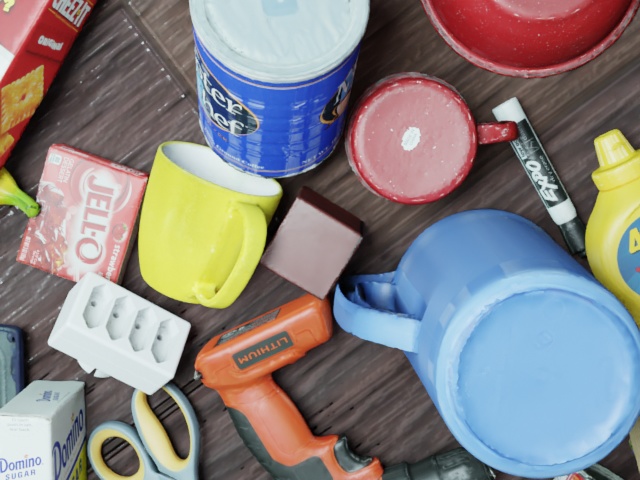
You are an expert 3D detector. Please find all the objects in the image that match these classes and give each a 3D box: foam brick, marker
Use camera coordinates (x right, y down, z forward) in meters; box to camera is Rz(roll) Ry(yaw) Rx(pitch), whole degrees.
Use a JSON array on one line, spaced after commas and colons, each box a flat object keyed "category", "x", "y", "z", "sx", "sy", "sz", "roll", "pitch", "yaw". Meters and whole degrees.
[{"category": "foam brick", "x": -0.005, "y": 0.001, "z": 0.728, "sx": 0.051, "sy": 0.078, "sz": 0.053, "roll": 31, "pitch": 98, "yaw": -3}, {"category": "marker", "x": 0.157, "y": -0.042, "z": 0.742, "sx": 0.020, "sy": 0.020, "sz": 0.121, "roll": -29, "pitch": 95, "yaw": 6}]

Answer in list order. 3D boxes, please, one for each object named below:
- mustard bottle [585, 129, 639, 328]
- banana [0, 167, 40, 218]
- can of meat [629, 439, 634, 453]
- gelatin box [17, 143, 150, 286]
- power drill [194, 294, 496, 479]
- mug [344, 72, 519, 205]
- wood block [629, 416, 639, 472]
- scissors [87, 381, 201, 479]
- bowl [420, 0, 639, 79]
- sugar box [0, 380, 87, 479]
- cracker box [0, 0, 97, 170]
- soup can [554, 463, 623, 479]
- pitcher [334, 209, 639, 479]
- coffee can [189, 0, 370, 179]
[{"category": "mustard bottle", "x": 0.236, "y": 0.014, "z": 0.724, "sx": 0.096, "sy": 0.058, "sz": 0.191, "roll": -28, "pitch": 94, "yaw": -6}, {"category": "banana", "x": -0.295, "y": -0.012, "z": 0.754, "sx": 0.198, "sy": 0.037, "sz": 0.070, "roll": -24, "pitch": 58, "yaw": 8}, {"category": "can of meat", "x": 0.279, "y": 0.159, "z": 0.743, "sx": 0.102, "sy": 0.057, "sz": 0.084, "roll": -27, "pitch": 92, "yaw": 5}, {"category": "gelatin box", "x": -0.166, "y": -0.016, "z": 0.758, "sx": 0.073, "sy": 0.030, "sz": 0.089, "roll": 19, "pitch": 99, "yaw": 0}, {"category": "power drill", "x": 0.009, "y": 0.134, "z": 0.754, "sx": 0.184, "sy": 0.057, "sz": 0.187, "roll": -24, "pitch": 95, "yaw": 6}, {"category": "mug", "x": 0.074, "y": -0.067, "z": 0.712, "sx": 0.117, "sy": 0.081, "sz": 0.093, "roll": -2, "pitch": 97, "yaw": 3}, {"category": "wood block", "x": 0.307, "y": 0.117, "z": 0.659, "sx": 0.206, "sy": 0.091, "sz": 0.090, "roll": -17, "pitch": 102, "yaw": 1}, {"category": "scissors", "x": -0.105, "y": 0.200, "z": 0.771, "sx": 0.096, "sy": 0.016, "sz": 0.202, "roll": -21, "pitch": 83, "yaw": 13}, {"category": "bowl", "x": 0.144, "y": -0.190, "z": 0.707, "sx": 0.162, "sy": 0.055, "sz": 0.162, "roll": 0, "pitch": 97, "yaw": 3}, {"category": "sugar box", "x": -0.194, "y": 0.196, "z": 0.756, "sx": 0.048, "sy": 0.093, "sz": 0.176, "roll": 3, "pitch": 98, "yaw": 2}, {"category": "cracker box", "x": -0.272, "y": -0.118, "z": 0.708, "sx": 0.164, "sy": 0.072, "sz": 0.214, "roll": 30, "pitch": 89, "yaw": 9}, {"category": "soup can", "x": 0.178, "y": 0.211, "z": 0.749, "sx": 0.068, "sy": 0.068, "sz": 0.102, "roll": 30, "pitch": 97, "yaw": -1}, {"category": "pitcher", "x": 0.102, "y": 0.055, "z": 0.645, "sx": 0.149, "sy": 0.243, "sz": 0.145, "roll": -37, "pitch": 94, "yaw": 5}, {"category": "coffee can", "x": -0.028, "y": -0.112, "z": 0.668, "sx": 0.102, "sy": 0.140, "sz": 0.103, "roll": 1, "pitch": 70, "yaw": -4}]
